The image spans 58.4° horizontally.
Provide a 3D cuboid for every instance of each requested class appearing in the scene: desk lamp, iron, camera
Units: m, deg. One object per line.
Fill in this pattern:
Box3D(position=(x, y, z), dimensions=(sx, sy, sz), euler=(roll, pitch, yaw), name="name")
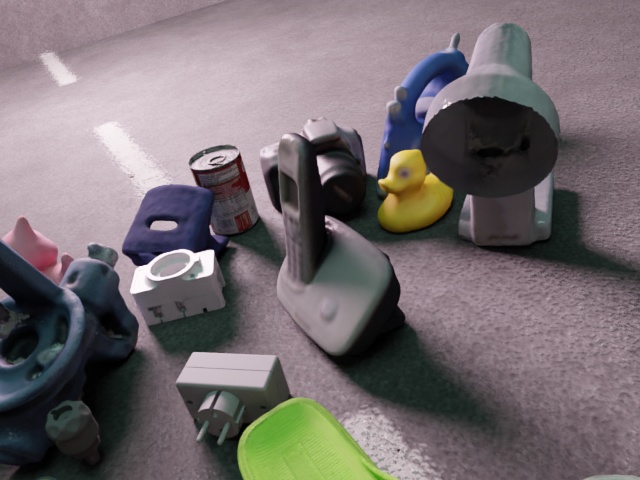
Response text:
Box3D(position=(0.182, -0.097, 0.587), dimensions=(0.117, 0.214, 0.203), euler=(2, 36, 22), name="desk lamp")
Box3D(position=(0.144, -0.179, 0.789), dimensions=(0.118, 0.142, 0.259), euler=(14, 42, 35), name="iron")
Box3D(position=(-0.003, -0.093, 0.749), dimensions=(0.143, 0.101, 0.136), euler=(-16, 33, -4), name="camera")

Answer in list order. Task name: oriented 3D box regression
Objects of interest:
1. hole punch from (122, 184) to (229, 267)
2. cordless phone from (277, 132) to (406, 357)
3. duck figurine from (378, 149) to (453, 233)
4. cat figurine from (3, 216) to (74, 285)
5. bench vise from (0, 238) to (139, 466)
Box3D(position=(-0.177, -0.007, 0.692), dimensions=(0.108, 0.091, 0.101), euler=(3, 37, 24), name="hole punch")
Box3D(position=(0.005, 0.002, 0.527), dimensions=(0.094, 0.185, 0.147), euler=(-28, 36, -21), name="cordless phone")
Box3D(position=(0.111, -0.068, 0.686), dimensions=(0.105, 0.086, 0.077), euler=(-29, 36, -22), name="duck figurine")
Box3D(position=(-0.320, 0.030, 0.662), dimensions=(0.127, 0.118, 0.067), euler=(9, 39, 30), name="cat figurine")
Box3D(position=(-0.263, 0.056, 0.509), dimensions=(0.121, 0.220, 0.207), euler=(-12, 33, 2), name="bench vise")
